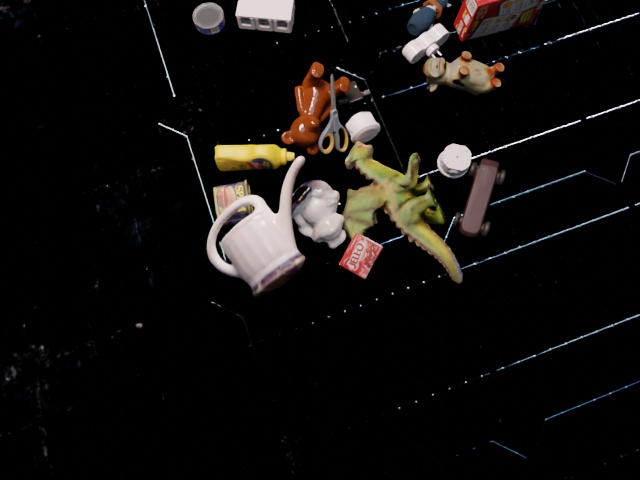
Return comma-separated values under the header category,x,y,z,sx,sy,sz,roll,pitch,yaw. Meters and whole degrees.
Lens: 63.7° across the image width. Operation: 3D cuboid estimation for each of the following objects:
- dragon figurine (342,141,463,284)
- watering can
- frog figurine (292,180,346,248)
category,x,y,z,sx,sy,sz,roll,pitch,yaw
dragon figurine,0.174,-0.062,1.257,0.242,0.413,0.122,-18,-9,13
watering can,-0.115,-0.015,1.180,0.344,0.225,0.105,-38,-6,22
frog figurine,0.004,-0.063,1.246,0.158,0.136,0.124,33,12,-18
